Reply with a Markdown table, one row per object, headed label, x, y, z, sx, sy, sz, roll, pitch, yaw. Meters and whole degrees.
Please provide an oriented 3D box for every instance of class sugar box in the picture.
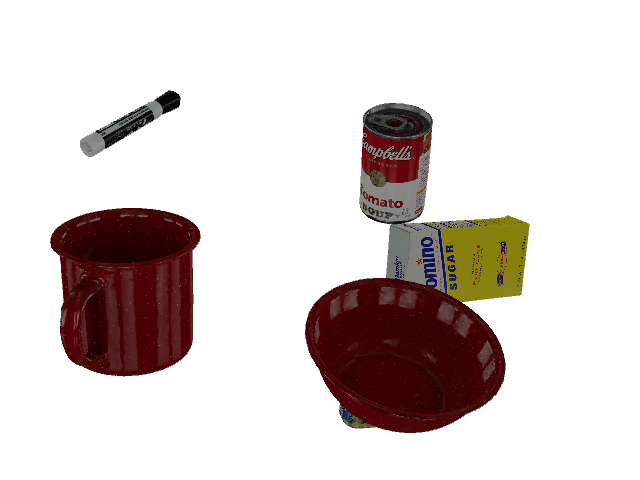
| label | x | y | z | sx | sy | sz | roll | pitch | yaw |
| --- | --- | --- | --- | --- | --- | --- | --- | --- | --- |
| sugar box | 0.161 | 0.024 | 1.246 | 0.175 | 0.093 | 0.048 | -6 | 16 | -32 |

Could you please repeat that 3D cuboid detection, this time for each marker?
| label | x | y | z | sx | sy | sz | roll | pitch | yaw |
| --- | --- | --- | --- | --- | --- | --- | --- | --- | --- |
| marker | -0.178 | -0.113 | 1.016 | 0.020 | 0.020 | 0.120 | 0 | 29 | 44 |

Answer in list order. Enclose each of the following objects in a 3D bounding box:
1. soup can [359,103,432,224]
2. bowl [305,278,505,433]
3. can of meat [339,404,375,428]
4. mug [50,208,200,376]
| label | x | y | z | sx | sy | sz | roll | pitch | yaw |
| --- | --- | --- | --- | --- | --- | --- | --- | --- | --- |
| soup can | 0.073 | -0.076 | 1.059 | 0.068 | 0.102 | 0.068 | 1 | 36 | -1 |
| bowl | 0.063 | 0.101 | 0.854 | 0.162 | 0.055 | 0.162 | 8 | 36 | -6 |
| can of meat | 0.076 | 0.189 | 1.361 | 0.102 | 0.084 | 0.057 | -1 | 24 | -16 |
| mug | -0.126 | 0.038 | 0.673 | 0.093 | 0.081 | 0.117 | 9 | 24 | 15 |
